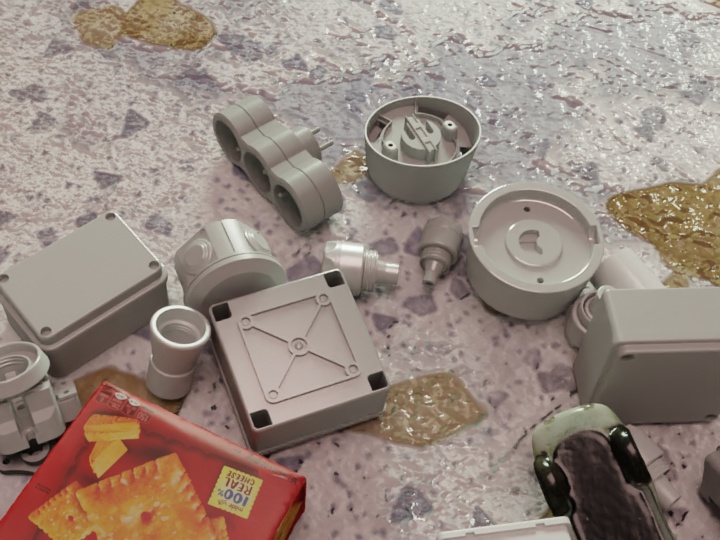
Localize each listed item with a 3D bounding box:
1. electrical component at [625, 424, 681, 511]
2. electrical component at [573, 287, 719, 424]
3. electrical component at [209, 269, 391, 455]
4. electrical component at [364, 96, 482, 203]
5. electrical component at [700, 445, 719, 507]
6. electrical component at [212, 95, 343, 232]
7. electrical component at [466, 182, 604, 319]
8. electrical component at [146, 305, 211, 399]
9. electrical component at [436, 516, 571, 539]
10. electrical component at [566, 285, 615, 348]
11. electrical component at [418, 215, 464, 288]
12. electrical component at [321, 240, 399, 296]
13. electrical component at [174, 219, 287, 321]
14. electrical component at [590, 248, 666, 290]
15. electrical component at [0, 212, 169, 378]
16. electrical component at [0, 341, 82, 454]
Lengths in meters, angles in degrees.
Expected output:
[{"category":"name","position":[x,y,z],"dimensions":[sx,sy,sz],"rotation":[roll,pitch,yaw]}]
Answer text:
[{"category":"electrical component","position":[0.205,0.146,0.781],"dimensions":[0.043,0.043,0.062],"rotation":[-32,65,-23]},{"category":"electrical component","position":[0.225,0.065,0.799],"dimensions":[0.109,0.108,0.056],"rotation":[-1,53,-5]},{"category":"electrical component","position":[-0.047,0.068,0.801],"dimensions":[0.109,0.056,0.108],"rotation":[-16,64,-15]},{"category":"electrical component","position":[0.052,-0.108,0.929],"dimensions":[0.099,0.064,0.099],"rotation":[2,56,-3]},{"category":"electrical component","position":[0.277,0.159,0.764],"dimensions":[0.042,0.081,0.063],"rotation":[-14,35,-14]},{"category":"electrical component","position":[-0.058,-0.099,0.922],"dimensions":[0.074,0.052,0.138],"rotation":[-32,63,-23]},{"category":"electrical component","position":[0.137,-0.011,0.872],"dimensions":[0.108,0.060,0.108],"rotation":[2,56,-3]},{"category":"electrical component","position":[-0.137,0.064,0.795],"dimensions":[0.044,0.065,0.044],"rotation":[11,40,-10]},{"category":"electrical component","position":[0.094,0.209,0.697],"dimensions":[0.100,0.099,0.048],"rotation":[-5,43,-8]},{"category":"electrical component","position":[0.187,0.036,0.843],"dimensions":[0.043,0.062,0.043],"rotation":[2,56,-3]},{"category":"electrical component","position":[0.064,-0.013,0.884],"dimensions":[0.035,0.035,0.061],"rotation":[15,58,6]},{"category":"electrical component","position":[0.000,0.000,0.864],"dimensions":[0.062,0.043,0.043],"rotation":[6,55,-3]},{"category":"electrical component","position":[-0.102,0.004,0.832],"dimensions":[0.080,0.080,0.051],"rotation":[-17,53,-16]},{"category":"electrical component","position":[0.227,0.026,0.865],"dimensions":[0.043,0.043,0.081],"rotation":[-25,61,-20]},{"category":"electrical component","position":[-0.212,0.017,0.826],"dimensions":[0.113,0.057,0.078],"rotation":[-34,65,-24]},{"category":"electrical component","position":[-0.244,0.088,0.764],"dimensions":[0.078,0.057,0.058],"rotation":[-19,32,-15]}]
